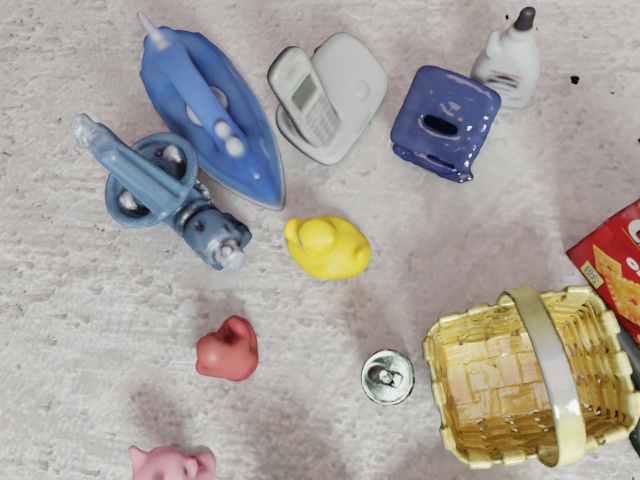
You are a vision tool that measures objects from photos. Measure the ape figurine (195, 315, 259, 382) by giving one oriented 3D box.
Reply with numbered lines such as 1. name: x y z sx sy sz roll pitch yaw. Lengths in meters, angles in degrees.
1. ape figurine: -0.110 0.125 0.642 0.078 0.092 0.076 -33 75 0

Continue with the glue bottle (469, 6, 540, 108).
1. glue bottle: 0.208 -0.201 0.625 0.078 0.173 0.037 13 80 11

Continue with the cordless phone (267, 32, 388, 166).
1. cordless phone: 0.007 -0.179 0.643 0.094 0.185 0.148 31 84 14

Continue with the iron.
1. iron: -0.129 -0.153 0.679 0.118 0.141 0.258 -37 75 -1

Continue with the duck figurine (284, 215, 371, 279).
1. duck figurine: 0.006 0.002 0.655 0.104 0.086 0.077 19 81 12

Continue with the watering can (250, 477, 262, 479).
1. watering can: -0.006 0.296 0.537 0.172 0.194 0.101 17 81 12

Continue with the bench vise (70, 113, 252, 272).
1. bench vise: -0.161 -0.058 0.623 0.207 0.220 0.121 24 82 13

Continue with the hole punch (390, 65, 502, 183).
1. hole punch: 0.144 -0.132 0.662 0.108 0.091 0.101 26 83 13

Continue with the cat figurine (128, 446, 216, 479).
1. cat figurine: -0.153 0.271 0.603 0.067 0.118 0.128 -20 76 4
